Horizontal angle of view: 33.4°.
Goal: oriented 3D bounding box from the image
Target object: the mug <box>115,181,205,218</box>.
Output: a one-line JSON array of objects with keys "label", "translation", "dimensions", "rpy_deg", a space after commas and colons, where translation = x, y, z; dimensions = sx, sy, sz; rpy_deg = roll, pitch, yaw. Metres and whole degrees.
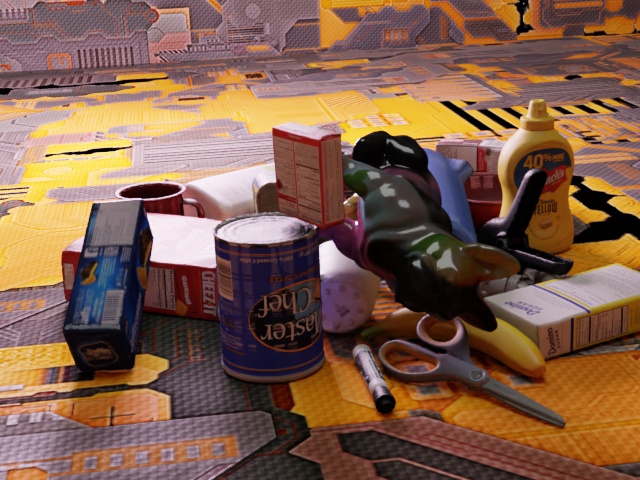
[{"label": "mug", "translation": [-0.208, -0.026, 1.403], "dimensions": [0.117, 0.081, 0.093], "rpy_deg": [-1, 18, 7]}]

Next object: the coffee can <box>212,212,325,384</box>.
[{"label": "coffee can", "translation": [-0.049, 0.054, 1.034], "dimensions": [0.103, 0.140, 0.103], "rpy_deg": [-2, 18, 1]}]

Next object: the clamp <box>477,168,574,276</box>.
[{"label": "clamp", "translation": [0.218, -0.006, 1.203], "dimensions": [0.039, 0.120, 0.172], "rpy_deg": [3, -14, -27]}]

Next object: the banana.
[{"label": "banana", "translation": [0.140, 0.096, 1.057], "dimensions": [0.198, 0.037, 0.069], "rpy_deg": [7, 46, 34]}]

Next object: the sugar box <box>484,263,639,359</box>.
[{"label": "sugar box", "translation": [0.266, 0.072, 1.094], "dimensions": [0.176, 0.048, 0.093], "rpy_deg": [-14, 21, -22]}]

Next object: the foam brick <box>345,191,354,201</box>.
[{"label": "foam brick", "translation": [0.021, -0.032, 1.439], "dimensions": [0.078, 0.051, 0.053], "rpy_deg": [-6, 18, -10]}]

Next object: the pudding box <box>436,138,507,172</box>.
[{"label": "pudding box", "translation": [0.226, -0.099, 1.556], "dimensions": [0.114, 0.090, 0.039], "rpy_deg": [6, 21, 23]}]

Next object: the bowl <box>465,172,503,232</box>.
[{"label": "bowl", "translation": [0.236, -0.048, 1.452], "dimensions": [0.162, 0.055, 0.162], "rpy_deg": [-2, 18, 1]}]

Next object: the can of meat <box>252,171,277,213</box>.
[{"label": "can of meat", "translation": [-0.056, -0.034, 1.378], "dimensions": [0.057, 0.102, 0.084], "rpy_deg": [-6, 16, -8]}]

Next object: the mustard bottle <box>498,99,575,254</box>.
[{"label": "mustard bottle", "translation": [0.267, -0.078, 1.317], "dimensions": [0.096, 0.192, 0.058], "rpy_deg": [-8, 19, -15]}]

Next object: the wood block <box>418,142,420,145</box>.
[{"label": "wood block", "translation": [0.107, -0.068, 1.477], "dimensions": [0.091, 0.090, 0.206], "rpy_deg": [-3, 18, -1]}]

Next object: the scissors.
[{"label": "scissors", "translation": [0.149, 0.114, 0.984], "dimensions": [0.202, 0.016, 0.096], "rpy_deg": [10, 46, 35]}]

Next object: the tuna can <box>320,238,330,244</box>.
[{"label": "tuna can", "translation": [-0.008, 0.002, 1.283], "dimensions": [0.086, 0.086, 0.033], "rpy_deg": [12, 21, 38]}]

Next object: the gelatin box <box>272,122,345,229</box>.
[{"label": "gelatin box", "translation": [-0.010, -0.061, 1.007], "dimensions": [0.030, 0.089, 0.073], "rpy_deg": [-19, 25, -34]}]

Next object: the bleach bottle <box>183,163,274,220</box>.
[{"label": "bleach bottle", "translation": [-0.068, -0.066, 1.499], "dimensions": [0.250, 0.068, 0.103], "rpy_deg": [-19, 43, -40]}]

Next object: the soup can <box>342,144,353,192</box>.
[{"label": "soup can", "translation": [0.025, -0.077, 1.495], "dimensions": [0.068, 0.102, 0.068], "rpy_deg": [-2, 18, 0]}]

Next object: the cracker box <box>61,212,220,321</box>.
[{"label": "cracker box", "translation": [-0.170, 0.024, 1.256], "dimensions": [0.214, 0.072, 0.164], "rpy_deg": [5, 20, 21]}]

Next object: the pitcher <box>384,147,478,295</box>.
[{"label": "pitcher", "translation": [0.111, -0.008, 1.259], "dimensions": [0.145, 0.149, 0.243], "rpy_deg": [12, 21, -4]}]

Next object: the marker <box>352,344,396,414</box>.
[{"label": "marker", "translation": [0.050, 0.128, 0.989], "dimensions": [0.020, 0.020, 0.121], "rpy_deg": [-5, 18, -8]}]
